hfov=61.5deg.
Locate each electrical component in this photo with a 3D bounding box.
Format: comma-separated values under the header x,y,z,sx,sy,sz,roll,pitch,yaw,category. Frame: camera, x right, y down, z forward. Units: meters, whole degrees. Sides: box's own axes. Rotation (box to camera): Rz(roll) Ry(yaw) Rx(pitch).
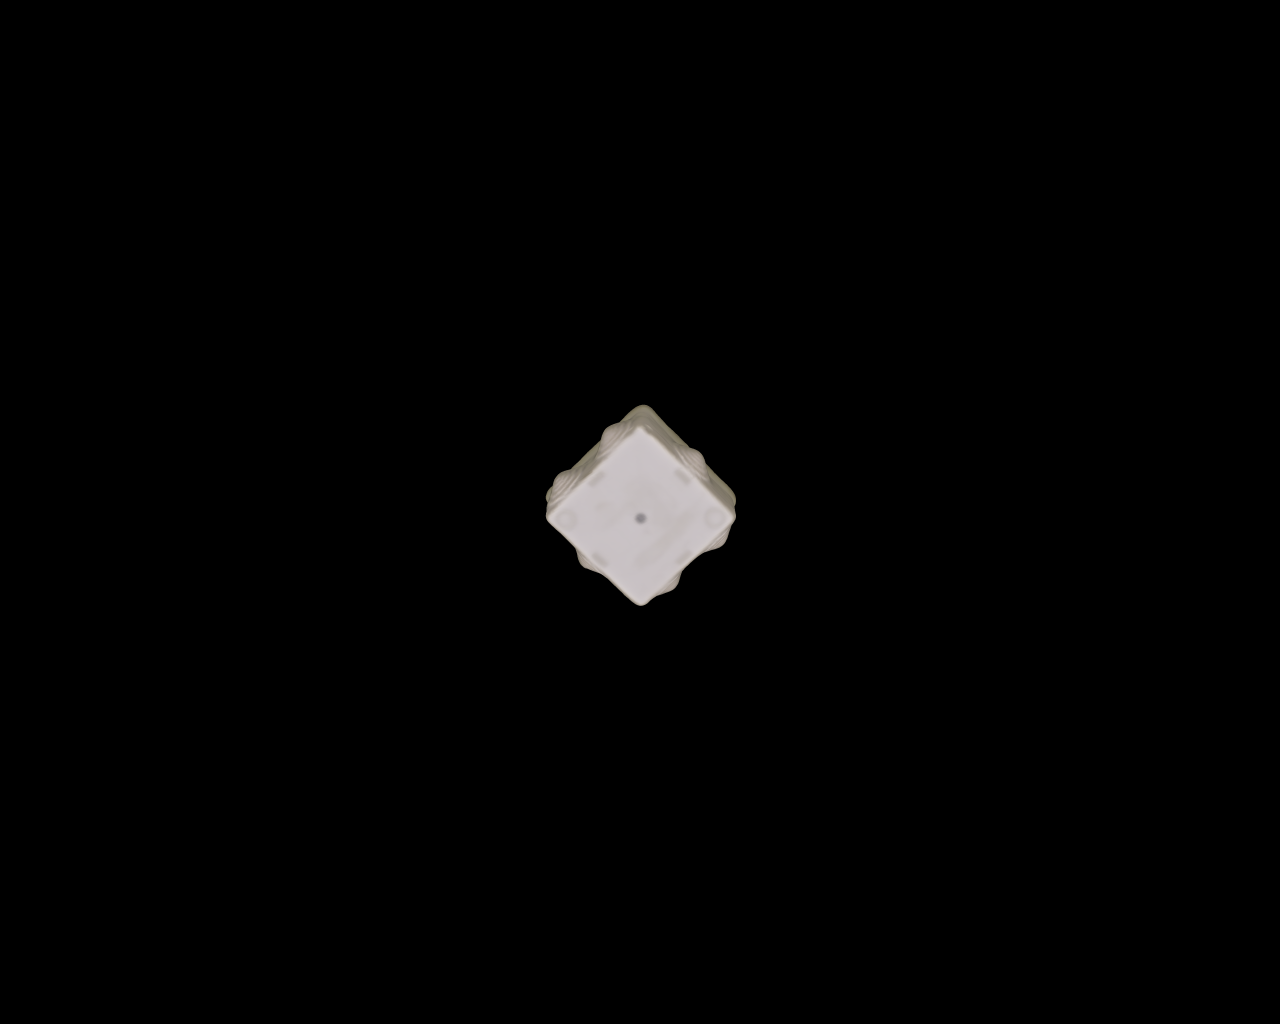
x,y,z,sx,sy,sz,roll,pitch,yaw,category
0.001,-0.003,0.650,0.099,0.099,0.048,-43,12,11,electrical component
